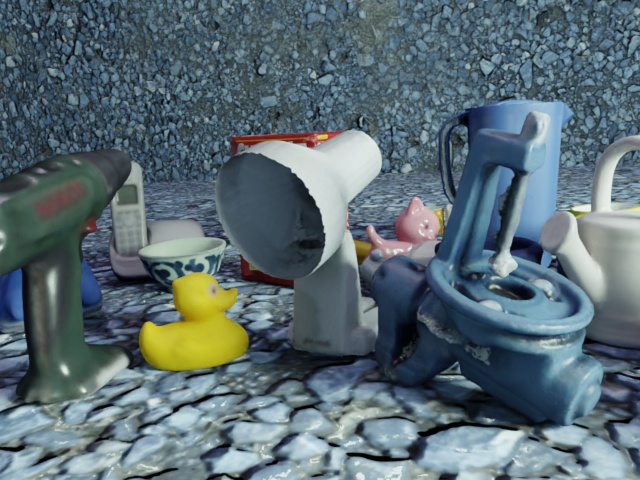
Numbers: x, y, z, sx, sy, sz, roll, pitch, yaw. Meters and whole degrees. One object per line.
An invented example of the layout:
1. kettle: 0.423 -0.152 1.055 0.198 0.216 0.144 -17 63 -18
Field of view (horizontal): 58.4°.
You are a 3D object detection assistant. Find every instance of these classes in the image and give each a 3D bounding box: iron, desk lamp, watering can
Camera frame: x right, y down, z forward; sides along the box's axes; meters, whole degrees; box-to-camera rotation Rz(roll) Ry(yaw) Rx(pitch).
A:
1. iron: -0.370 0.025 0.743 0.119 0.141 0.257 -11 13 -35
2. desk lamp: 0.005 0.002 0.563 0.117 0.213 0.204 4 13 35
3. watering can: 0.296 -0.002 0.550 0.173 0.194 0.100 -12 14 -38

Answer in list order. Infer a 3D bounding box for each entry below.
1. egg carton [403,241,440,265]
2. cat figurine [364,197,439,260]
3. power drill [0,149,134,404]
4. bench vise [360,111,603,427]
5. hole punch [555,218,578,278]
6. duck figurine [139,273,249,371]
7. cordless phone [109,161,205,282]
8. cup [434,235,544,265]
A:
1. egg carton: 0.166 0.042 0.693 0.150 0.069 0.107 1 12 23
2. cat figurine: 0.119 -0.003 0.812 0.128 0.118 0.067 -8 12 -23
3. power drill: -0.230 0.026 0.519 0.075 0.208 0.230 -1 11 10
4. bench vise: 0.106 0.017 0.440 0.206 0.220 0.122 3 13 30
5. hole punch: 0.335 0.024 0.680 0.109 0.091 0.101 -5 11 -9
6. duck figurine: -0.124 0.075 0.559 0.105 0.086 0.077 -6 11 -16
7. cordless phone: -0.259 -0.033 0.899 0.148 0.185 0.094 -6 11 -16
8. cup: 0.170 0.047 0.596 0.117 0.095 0.092 7 15 44
